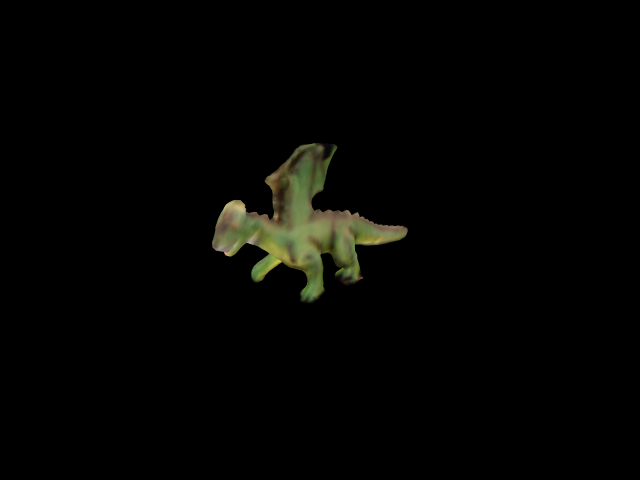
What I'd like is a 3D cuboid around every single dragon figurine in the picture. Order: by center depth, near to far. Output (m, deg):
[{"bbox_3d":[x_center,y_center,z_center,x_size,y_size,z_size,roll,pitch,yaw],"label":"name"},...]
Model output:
[{"bbox_3d":[0.003,-0.043,0.850,0.414,0.237,0.123,-24,38,-33],"label":"dragon figurine"}]
